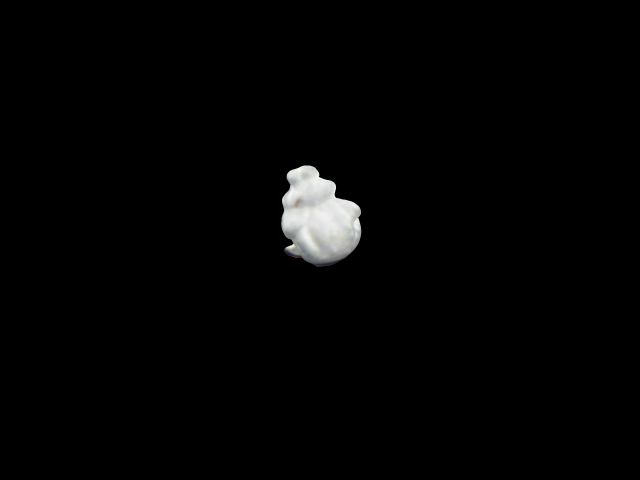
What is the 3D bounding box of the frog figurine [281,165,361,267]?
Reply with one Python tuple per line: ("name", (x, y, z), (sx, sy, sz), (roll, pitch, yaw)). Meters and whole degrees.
("frog figurine", (0.003, -0.043, 0.850), (0.138, 0.156, 0.125), (-8, 33, -12))
